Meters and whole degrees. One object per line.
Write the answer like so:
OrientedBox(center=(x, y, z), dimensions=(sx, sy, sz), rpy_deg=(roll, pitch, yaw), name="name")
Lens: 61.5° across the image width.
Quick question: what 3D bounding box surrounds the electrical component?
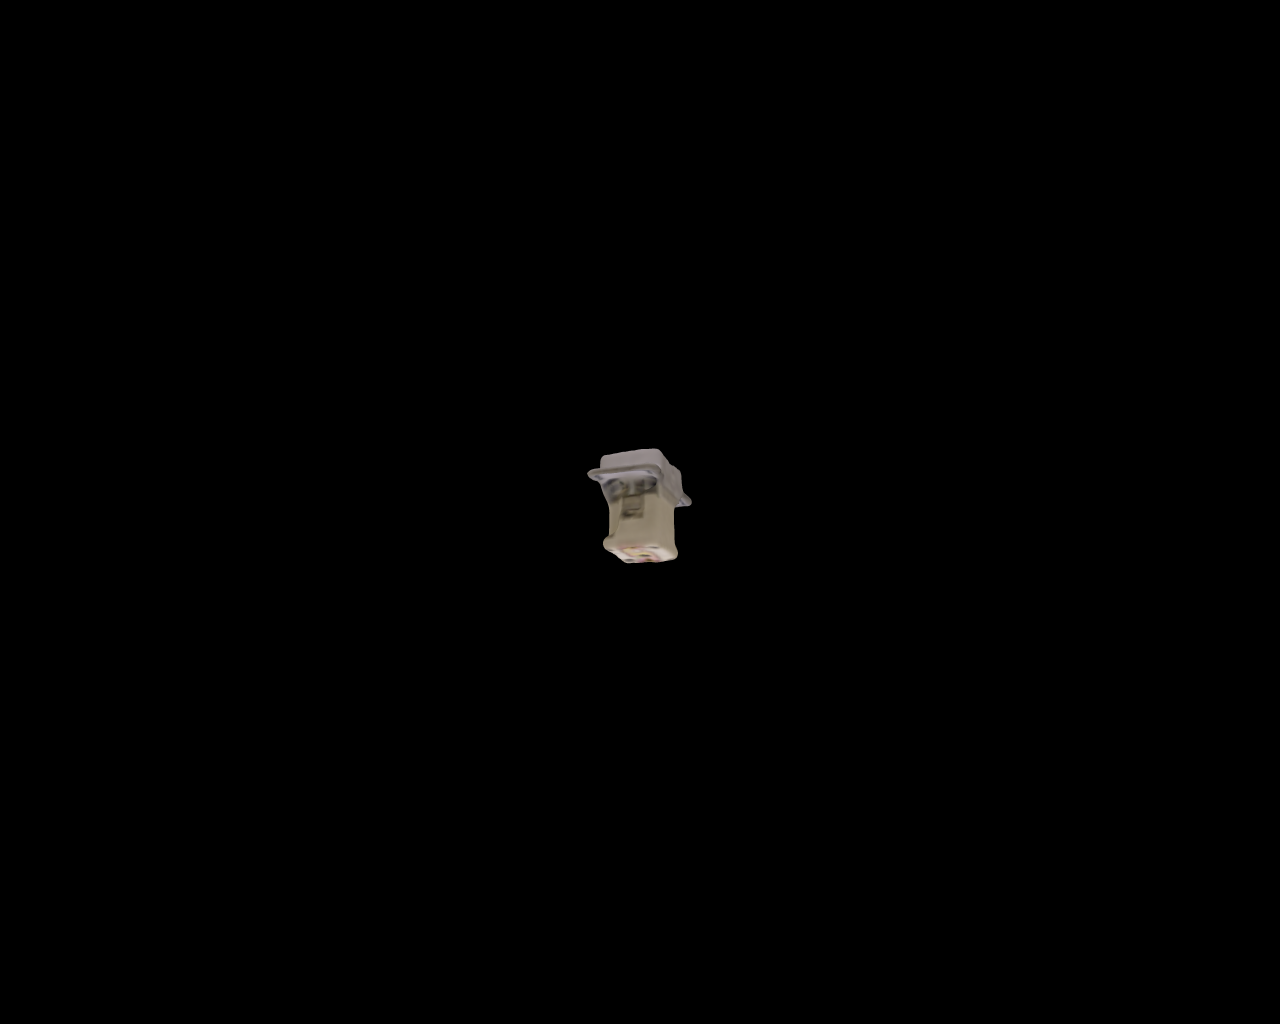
OrientedBox(center=(0.001, -0.003, 0.650), dimensions=(0.042, 0.064, 0.081), rpy_deg=(-6, -17, 19), name="electrical component")
